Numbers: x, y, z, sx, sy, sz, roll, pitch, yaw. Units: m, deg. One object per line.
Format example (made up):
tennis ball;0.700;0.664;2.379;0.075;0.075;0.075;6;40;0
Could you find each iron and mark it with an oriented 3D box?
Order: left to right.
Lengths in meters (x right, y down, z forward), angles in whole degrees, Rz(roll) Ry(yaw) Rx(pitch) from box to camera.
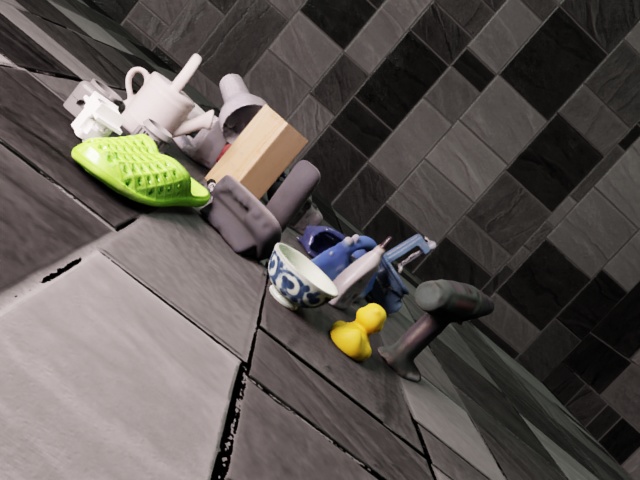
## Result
iron;0.064;0.042;1.241;0.118;0.141;0.259;44;8;23

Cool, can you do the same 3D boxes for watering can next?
watering can;-0.285;-0.275;1.112;0.174;0.194;0.100;35;10;-41

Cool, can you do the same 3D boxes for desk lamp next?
desk lamp;-0.226;-0.272;1.320;0.202;0.213;0.118;47;9;38

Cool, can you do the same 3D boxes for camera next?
camera;-0.073;-0.100;1.537;0.144;0.100;0.136;34;10;-44

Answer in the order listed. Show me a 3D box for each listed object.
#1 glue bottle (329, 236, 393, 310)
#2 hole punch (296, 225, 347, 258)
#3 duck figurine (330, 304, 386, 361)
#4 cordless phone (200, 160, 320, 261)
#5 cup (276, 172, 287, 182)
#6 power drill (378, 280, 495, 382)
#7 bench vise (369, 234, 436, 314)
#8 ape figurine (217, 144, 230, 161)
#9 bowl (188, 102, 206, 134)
glue bottle;0.082;0.060;1.109;0.037;0.173;0.078;45;8;29
hole punch;0.013;0.005;1.395;0.109;0.091;0.101;36;9;-31
duck figurine;0.069;0.140;0.914;0.077;0.086;0.105;42;7;10
cordless phone;-0.092;-0.073;0.950;0.147;0.185;0.094;43;8;17
cup;-0.153;-0.173;1.578;0.118;0.095;0.091;40;7;-8
power drill;0.215;0.160;1.058;0.075;0.208;0.231;46;9;37
bench vise;0.175;0.055;1.424;0.208;0.219;0.121;37;8;-30
ape figurine;-0.228;-0.218;1.468;0.076;0.092;0.078;45;8;27
bowl;-0.365;-0.336;1.525;0.167;0.074;0.167;40;7;-6
